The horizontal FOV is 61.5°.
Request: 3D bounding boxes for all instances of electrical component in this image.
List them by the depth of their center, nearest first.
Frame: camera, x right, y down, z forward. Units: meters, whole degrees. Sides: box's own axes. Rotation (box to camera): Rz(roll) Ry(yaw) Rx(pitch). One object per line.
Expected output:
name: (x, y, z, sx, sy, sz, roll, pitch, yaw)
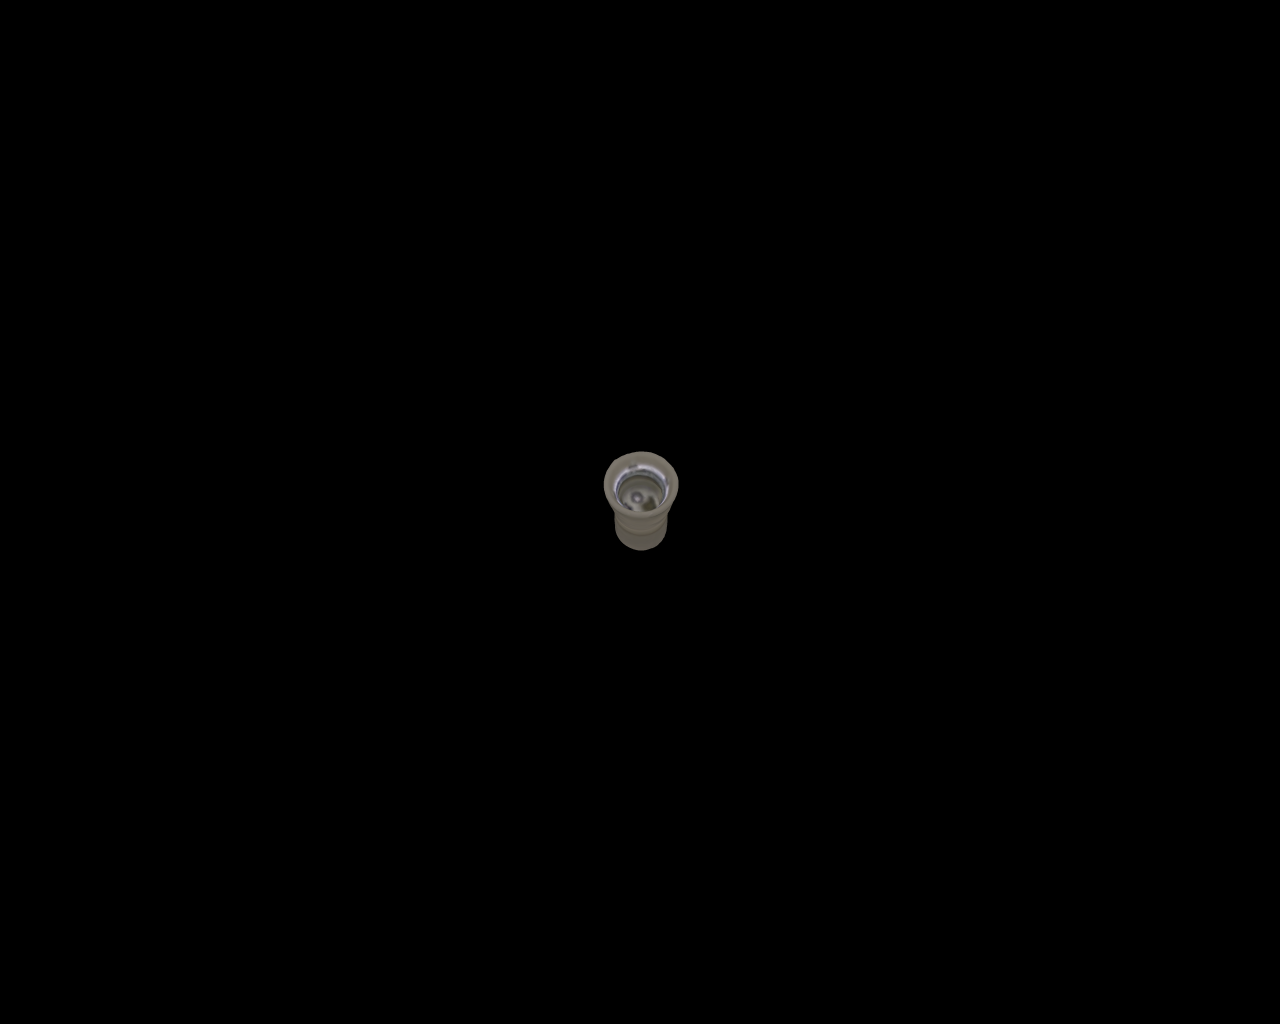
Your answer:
electrical component: (0.001, -0.003, 0.650, 0.044, 0.044, 0.065, 0, -27, 0)
